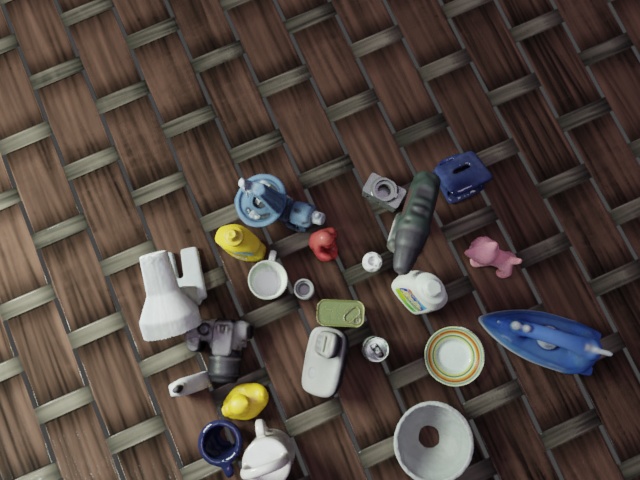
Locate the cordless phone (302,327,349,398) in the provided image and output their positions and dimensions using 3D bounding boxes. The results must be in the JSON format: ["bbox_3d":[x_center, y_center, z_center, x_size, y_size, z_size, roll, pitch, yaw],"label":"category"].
[{"bbox_3d":[0.011,0.255,1.190,0.094,0.185,0.148,8,81,3],"label":"cordless phone"}]

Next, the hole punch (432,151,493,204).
[{"bbox_3d":[0.319,-0.147,1.297,0.108,0.091,0.101,-26,81,-3],"label":"hole punch"}]

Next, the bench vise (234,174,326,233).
[{"bbox_3d":[-0.092,-0.090,1.230,0.207,0.220,0.121,-1,81,1],"label":"bench vise"}]

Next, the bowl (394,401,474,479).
[{"bbox_3d":[0.236,0.425,1.214,0.167,0.075,0.167,0,81,1],"label":"bowl"}]

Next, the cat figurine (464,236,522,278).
[{"bbox_3d":[0.378,0.032,1.254,0.127,0.118,0.067,19,82,4],"label":"cat figurine"}]

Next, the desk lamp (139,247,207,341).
[{"bbox_3d":[-0.315,0.108,1.206,0.118,0.213,0.203,-13,81,-1],"label":"desk lamp"}]

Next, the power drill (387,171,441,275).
[{"bbox_3d":[0.195,-0.024,1.220,0.075,0.208,0.230,16,81,4],"label":"power drill"}]

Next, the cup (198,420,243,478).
[{"bbox_3d":[-0.199,0.435,1.211,0.091,0.095,0.118,-19,81,-2],"label":"cup"}]

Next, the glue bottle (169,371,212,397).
[{"bbox_3d":[-0.280,0.305,1.193,0.078,0.173,0.037,-18,81,-2],"label":"glue bottle"}]

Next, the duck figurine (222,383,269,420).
[{"bbox_3d":[-0.163,0.350,1.228,0.104,0.086,0.077,-22,81,-2],"label":"duck figurine"}]

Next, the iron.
[{"bbox_3d":[0.475,0.205,1.212,0.258,0.141,0.119,17,81,4],"label":"iron"}]

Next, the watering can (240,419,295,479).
[{"bbox_3d":[-0.102,0.455,1.155,0.101,0.194,0.173,-36,82,-4],"label":"watering can"}]

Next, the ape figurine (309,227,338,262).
[{"bbox_3d":[0.012,0.005,1.278,0.076,0.092,0.078,30,83,6],"label":"ape figurine"}]

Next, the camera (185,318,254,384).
[{"bbox_3d":[-0.222,0.239,1.240,0.143,0.101,0.137,2,81,2],"label":"camera"}]
